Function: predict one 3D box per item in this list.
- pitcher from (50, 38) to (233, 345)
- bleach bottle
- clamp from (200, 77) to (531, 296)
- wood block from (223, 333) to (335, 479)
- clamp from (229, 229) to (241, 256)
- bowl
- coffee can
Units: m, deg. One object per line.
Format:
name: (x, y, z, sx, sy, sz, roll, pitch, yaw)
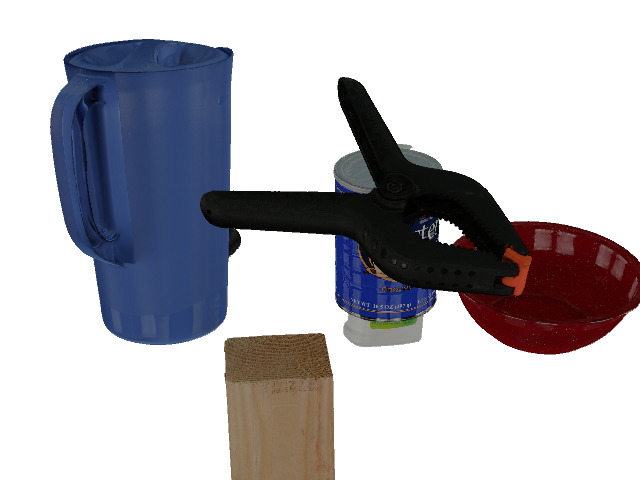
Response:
pitcher: (-0.141, -0.038, 0.877, 0.149, 0.243, 0.145, -6, 21, -14)
bleach bottle: (0.086, 0.005, 1.345, 0.102, 0.251, 0.068, -3, 16, -19)
clamp: (0.037, -0.019, 0.699, 0.210, 0.036, 0.164, 36, 58, 27)
wood block: (-0.035, 0.194, 0.934, 0.090, 0.206, 0.091, -3, 20, -5)
clamp: (-0.128, 0.031, 1.082, 0.120, 0.039, 0.171, -11, 34, -11)
bowl: (0.180, 0.045, 0.869, 0.162, 0.055, 0.162, 1, 29, -1)
coffee can: (0.064, -0.007, 1.035, 0.103, 0.140, 0.103, -1, 27, 0)
